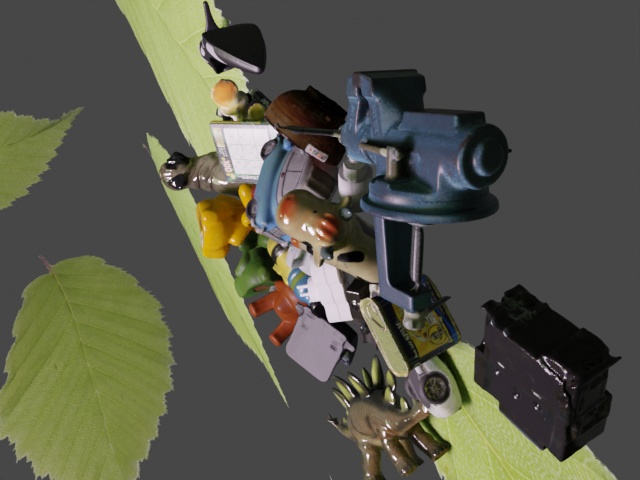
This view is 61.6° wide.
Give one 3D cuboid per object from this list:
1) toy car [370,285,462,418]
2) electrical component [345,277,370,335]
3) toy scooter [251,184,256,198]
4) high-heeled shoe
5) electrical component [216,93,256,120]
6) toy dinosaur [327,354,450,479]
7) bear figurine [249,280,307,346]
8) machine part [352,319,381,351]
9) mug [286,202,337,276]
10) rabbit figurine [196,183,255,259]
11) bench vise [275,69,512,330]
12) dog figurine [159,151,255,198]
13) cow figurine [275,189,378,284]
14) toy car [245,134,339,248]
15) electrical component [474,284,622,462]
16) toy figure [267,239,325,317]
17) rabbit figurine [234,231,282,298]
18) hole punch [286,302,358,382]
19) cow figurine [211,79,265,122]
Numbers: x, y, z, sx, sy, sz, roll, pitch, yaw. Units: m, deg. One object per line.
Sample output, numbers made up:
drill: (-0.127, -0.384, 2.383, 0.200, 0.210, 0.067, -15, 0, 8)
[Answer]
toy car: (0.122, 0.140, 0.719, 0.201, 0.056, 0.073, 64, 168, 9)
electrical component: (0.063, 0.077, 0.789, 0.045, 0.078, 0.102, 8, 131, 36)
toy scooter: (-0.072, -0.065, 0.928, 0.184, 0.075, 0.135, 51, 177, 35)
high-heeled shoe: (-0.143, -0.288, 0.882, 0.249, 0.086, 0.145, 57, 164, 36)
electrical component: (-0.134, -0.227, 0.950, 0.021, 0.094, 0.063, 35, 107, 63)
toy dinosaur: (0.097, 0.318, 0.942, 0.198, 0.105, 0.471, 66, 154, 23)
bear figurine: (-0.067, 0.137, 1.121, 0.120, 0.132, 0.196, 53, 166, 5)
machine part: (0.063, 0.121, 0.882, 0.139, 0.039, 0.084, 43, 156, 46)
mug: (-0.002, -0.002, 0.812, 0.081, 0.109, 0.107, 54, 145, 31)
rabbit figurine: (-0.155, -0.048, 1.074, 0.162, 0.173, 0.122, 124, 140, -58)
bench vise: (0.076, -0.035, 0.509, 0.224, 0.129, 0.240, 19, 117, 49)
dog figurine: (-0.216, -0.123, 1.103, 0.173, 0.190, 0.121, 46, 153, 42)
cow figurine: (0.025, 0.000, 0.648, 0.194, 0.085, 0.127, 29, 176, -38)
toy car: (-0.028, -0.075, 0.731, 0.109, 0.161, 0.103, 33, 153, -30)
electrical component: (0.199, 0.126, 0.489, 0.115, 0.058, 0.134, 45, 152, 51)
toy figure: (-0.031, 0.052, 0.986, 0.180, 0.082, 0.089, 56, 160, 35)
rabbit figurine: (-0.152, 0.032, 1.240, 0.159, 0.121, 0.170, 98, 158, -69)
hole punch: (0.013, 0.185, 1.013, 0.142, 0.092, 0.115, 36, 117, 27)
cow figurine: (-0.119, -0.195, 0.907, 0.167, 0.068, 0.098, 56, 179, -16)
